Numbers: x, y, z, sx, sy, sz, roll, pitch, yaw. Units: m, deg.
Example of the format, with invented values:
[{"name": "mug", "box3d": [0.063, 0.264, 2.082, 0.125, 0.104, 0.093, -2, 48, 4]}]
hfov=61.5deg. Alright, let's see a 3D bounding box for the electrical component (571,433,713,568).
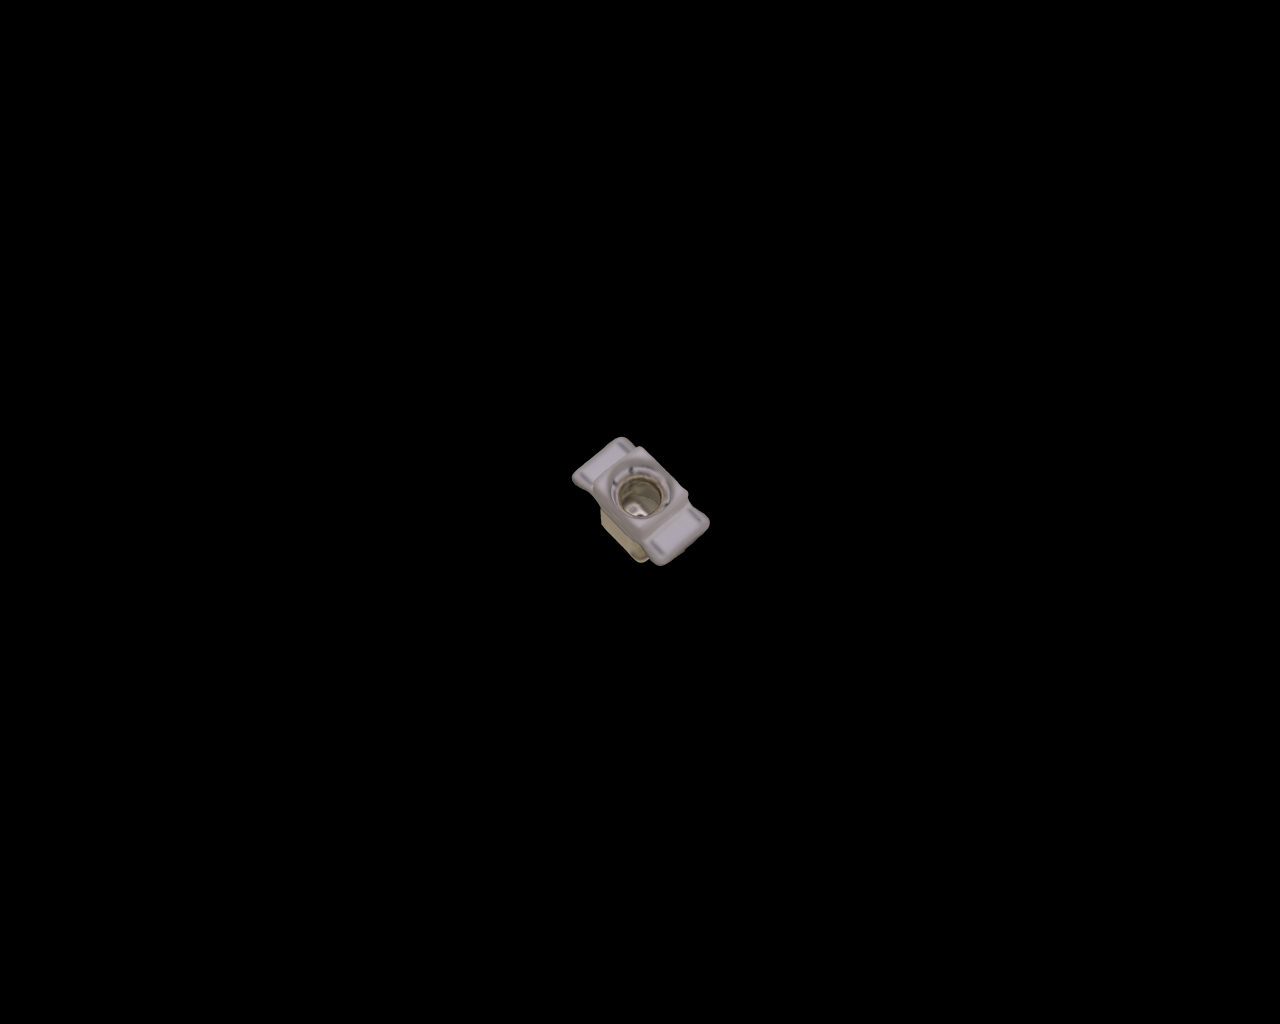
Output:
[{"name": "electrical component", "box3d": [0.001, -0.003, 0.650, 0.042, 0.081, 0.063, -38, -19, -16]}]
